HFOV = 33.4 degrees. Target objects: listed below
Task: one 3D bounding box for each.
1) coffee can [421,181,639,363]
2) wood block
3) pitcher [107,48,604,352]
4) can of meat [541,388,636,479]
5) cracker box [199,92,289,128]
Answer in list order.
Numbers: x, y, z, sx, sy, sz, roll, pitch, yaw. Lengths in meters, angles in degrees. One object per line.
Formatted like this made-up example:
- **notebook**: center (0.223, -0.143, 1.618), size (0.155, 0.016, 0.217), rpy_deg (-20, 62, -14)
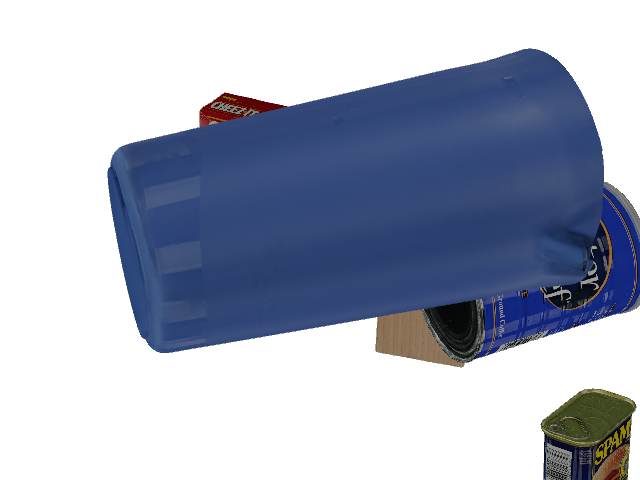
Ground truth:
- **coffee can**: center (0.152, 0.021, 0.777), size (0.140, 0.103, 0.103), rpy_deg (-15, 5, -18)
- **wood block**: center (0.109, 0.009, 1.023), size (0.091, 0.206, 0.090), rpy_deg (9, 34, 12)
- **pitcher**: center (0.013, -0.023, 0.575), size (0.242, 0.145, 0.149), rpy_deg (-11, -6, -14)
- **can of meat**: center (0.247, 0.198, 0.989), size (0.058, 0.084, 0.101), rpy_deg (14, 26, 39)
- **cracker box**: center (-0.064, -0.056, 1.303), size (0.164, 0.214, 0.072), rpy_deg (15, 32, 20)
